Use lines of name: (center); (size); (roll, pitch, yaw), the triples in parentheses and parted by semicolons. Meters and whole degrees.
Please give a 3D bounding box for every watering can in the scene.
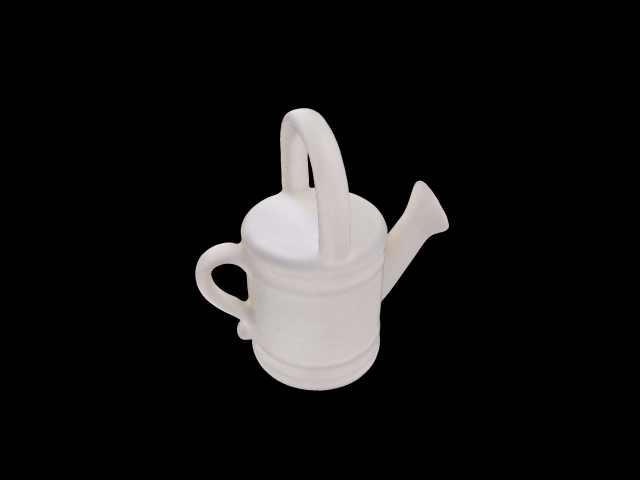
watering can: (0.003, 0.000, 0.402); (0.173, 0.194, 0.100); (-25, 43, -31)
